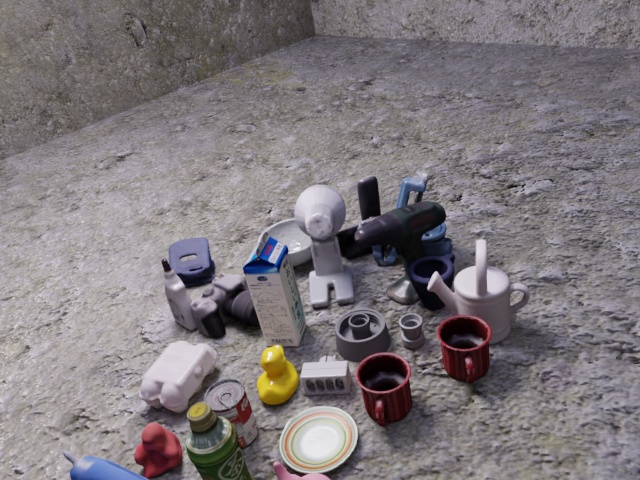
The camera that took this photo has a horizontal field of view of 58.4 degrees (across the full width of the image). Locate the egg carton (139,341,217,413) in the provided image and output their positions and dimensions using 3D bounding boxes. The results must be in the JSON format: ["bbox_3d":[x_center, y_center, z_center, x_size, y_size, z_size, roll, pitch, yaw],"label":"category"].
[{"bbox_3d":[-0.268,0.259,1.097,0.107,0.069,0.150,3,34,23],"label":"egg carton"}]

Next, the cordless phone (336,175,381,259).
[{"bbox_3d":[0.088,-0.062,1.379,0.148,0.185,0.094,-21,32,-13],"label":"cordless phone"}]

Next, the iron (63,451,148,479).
[{"bbox_3d":[-0.266,0.382,0.826,0.257,0.142,0.119,6,36,28],"label":"iron"}]

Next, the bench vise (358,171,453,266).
[{"bbox_3d":[0.184,-0.042,1.279,0.207,0.220,0.121,-10,31,3],"label":"bench vise"}]

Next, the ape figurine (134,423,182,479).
[{"bbox_3d":[-0.268,0.339,0.944,0.077,0.092,0.076,6,36,28],"label":"ape figurine"}]

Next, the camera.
[{"bbox_3d":[-0.186,0.139,1.232,0.136,0.101,0.143,18,42,40],"label":"camera"}]

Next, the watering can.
[{"bbox_3d":[0.289,0.091,1.053,0.173,0.194,0.101,-12,31,0],"label":"watering can"}]

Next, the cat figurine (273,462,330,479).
[{"bbox_3d":[-0.021,0.357,0.804,0.067,0.118,0.127,-34,37,-31],"label":"cat figurine"}]

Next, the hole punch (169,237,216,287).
[{"bbox_3d":[-0.319,0.055,1.424,0.108,0.091,0.101,-12,31,0],"label":"hole punch"}]

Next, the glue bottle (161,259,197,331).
[{"bbox_3d":[-0.311,0.114,1.246,0.037,0.173,0.077,-34,37,-31],"label":"glue bottle"}]

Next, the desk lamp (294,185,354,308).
[{"bbox_3d":[0.012,0.005,1.271,0.118,0.214,0.203,-11,31,3],"label":"desk lamp"}]

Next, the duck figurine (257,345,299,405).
[{"bbox_3d":[-0.083,0.240,1.047,0.077,0.086,0.104,-4,32,13],"label":"duck figurine"}]

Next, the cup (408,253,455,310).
[{"bbox_3d":[0.238,0.087,1.173,0.118,0.095,0.091,-34,37,-31],"label":"cup"}]

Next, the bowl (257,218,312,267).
[{"bbox_3d":[-0.065,0.017,1.413,0.167,0.075,0.167,-9,31,6],"label":"bowl"}]

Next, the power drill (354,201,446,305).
[{"bbox_3d":[0.174,0.024,1.188,0.230,0.209,0.075,-31,36,-28],"label":"power drill"}]
